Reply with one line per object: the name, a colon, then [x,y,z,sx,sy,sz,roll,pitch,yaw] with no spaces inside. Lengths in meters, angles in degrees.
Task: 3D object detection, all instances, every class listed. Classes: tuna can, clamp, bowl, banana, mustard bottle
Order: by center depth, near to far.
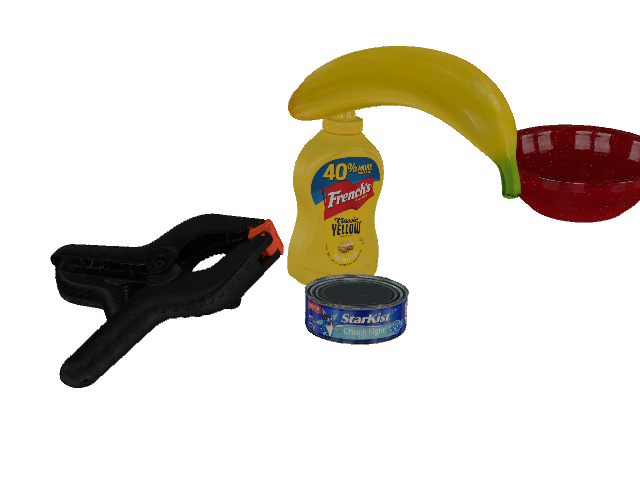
banana: [0.051,-0.087,0.661,0.037,0.069,0.198,17,7,-46]
clamp: [-0.108,0.035,0.727,0.171,0.120,0.039,-16,-35,12]
tuna can: [0.029,0.056,0.882,0.086,0.034,0.086,1,16,0]
bowl: [0.244,-0.060,1.011,0.162,0.055,0.162,-1,25,0]
mustard bottle: [0.018,-0.052,1.096,0.096,0.192,0.058,-5,20,-25]
clamp: [-0.211,0.055,1.106,0.210,0.036,0.164,15,20,28]
